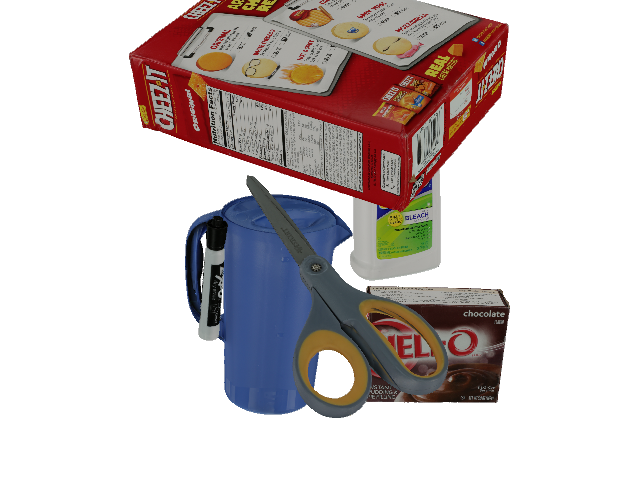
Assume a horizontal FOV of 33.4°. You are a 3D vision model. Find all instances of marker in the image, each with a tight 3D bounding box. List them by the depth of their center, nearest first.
[{"bbox_3d":[-0.095,0.033,0.941,0.020,0.121,0.020,6,28,-3],"label":"marker"}]

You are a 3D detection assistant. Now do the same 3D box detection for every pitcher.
[{"bbox_3d":[-0.065,0.074,1.244,0.149,0.243,0.144,21,26,37],"label":"pitcher"}]

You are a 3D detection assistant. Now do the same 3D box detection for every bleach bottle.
[{"bbox_3d":[0.077,-0.087,1.144,0.102,0.251,0.068,-10,23,-12],"label":"bleach bottle"}]

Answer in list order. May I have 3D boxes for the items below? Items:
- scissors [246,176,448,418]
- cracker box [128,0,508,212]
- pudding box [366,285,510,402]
[{"bbox_3d":[-0.012,0.034,0.642,0.096,0.016,0.202,-35,56,-28],"label":"scissors"},{"bbox_3d":[0.002,-0.115,0.753,0.214,0.072,0.164,19,44,23],"label":"cracker box"},{"bbox_3d":[0.090,0.083,0.857,0.113,0.090,0.039,0,26,-5],"label":"pudding box"}]
